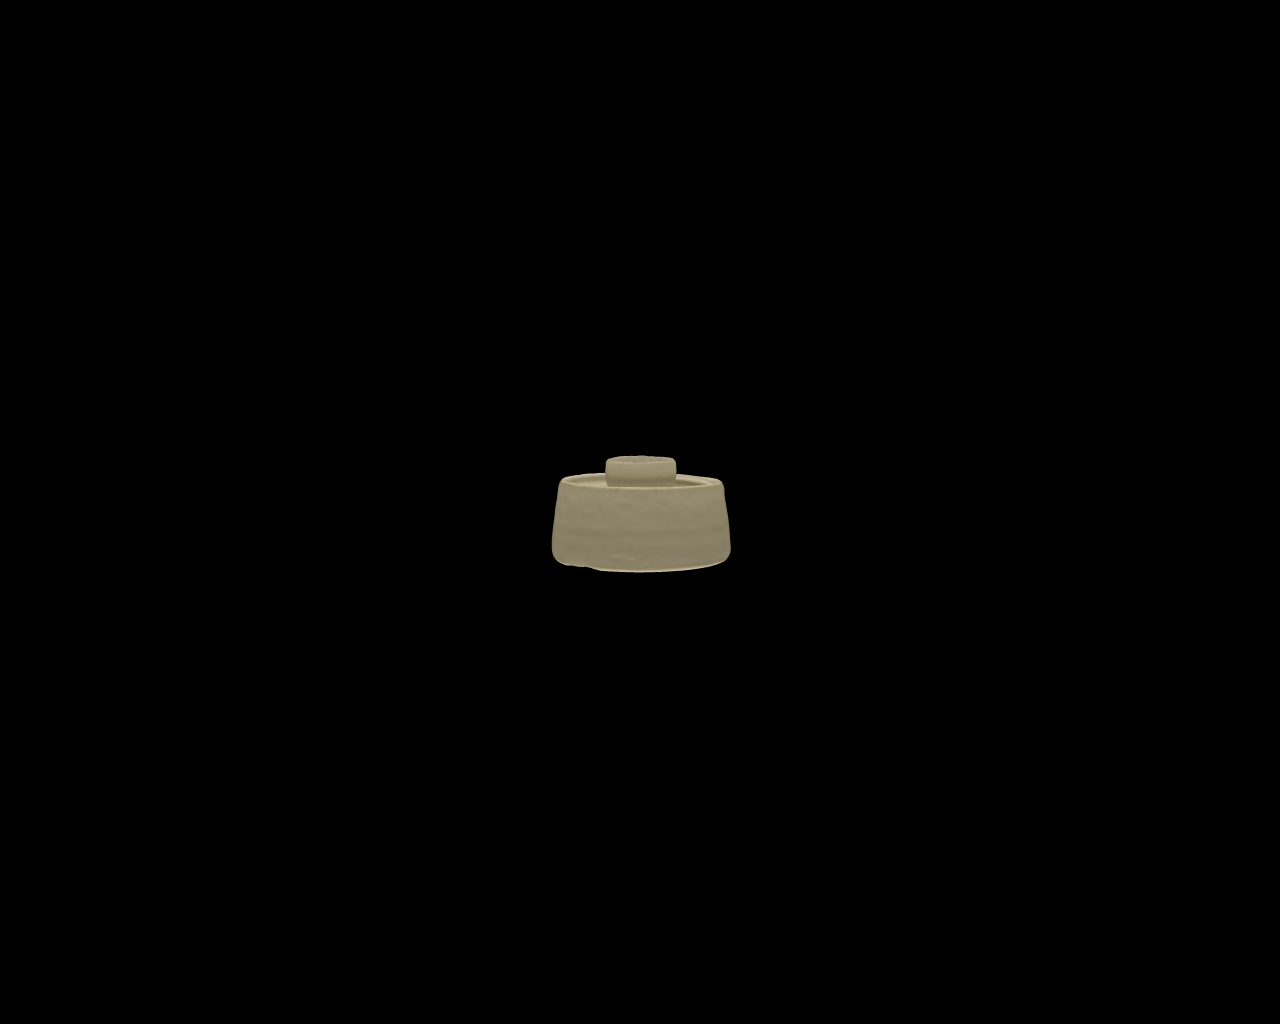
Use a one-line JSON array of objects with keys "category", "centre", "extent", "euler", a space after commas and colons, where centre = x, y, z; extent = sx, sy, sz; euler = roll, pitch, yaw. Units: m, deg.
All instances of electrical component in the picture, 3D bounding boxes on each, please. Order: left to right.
[{"category": "electrical component", "centre": [0.001, -0.003, 0.650], "extent": [0.108, 0.060, 0.108], "euler": [0, 7, 0]}]
